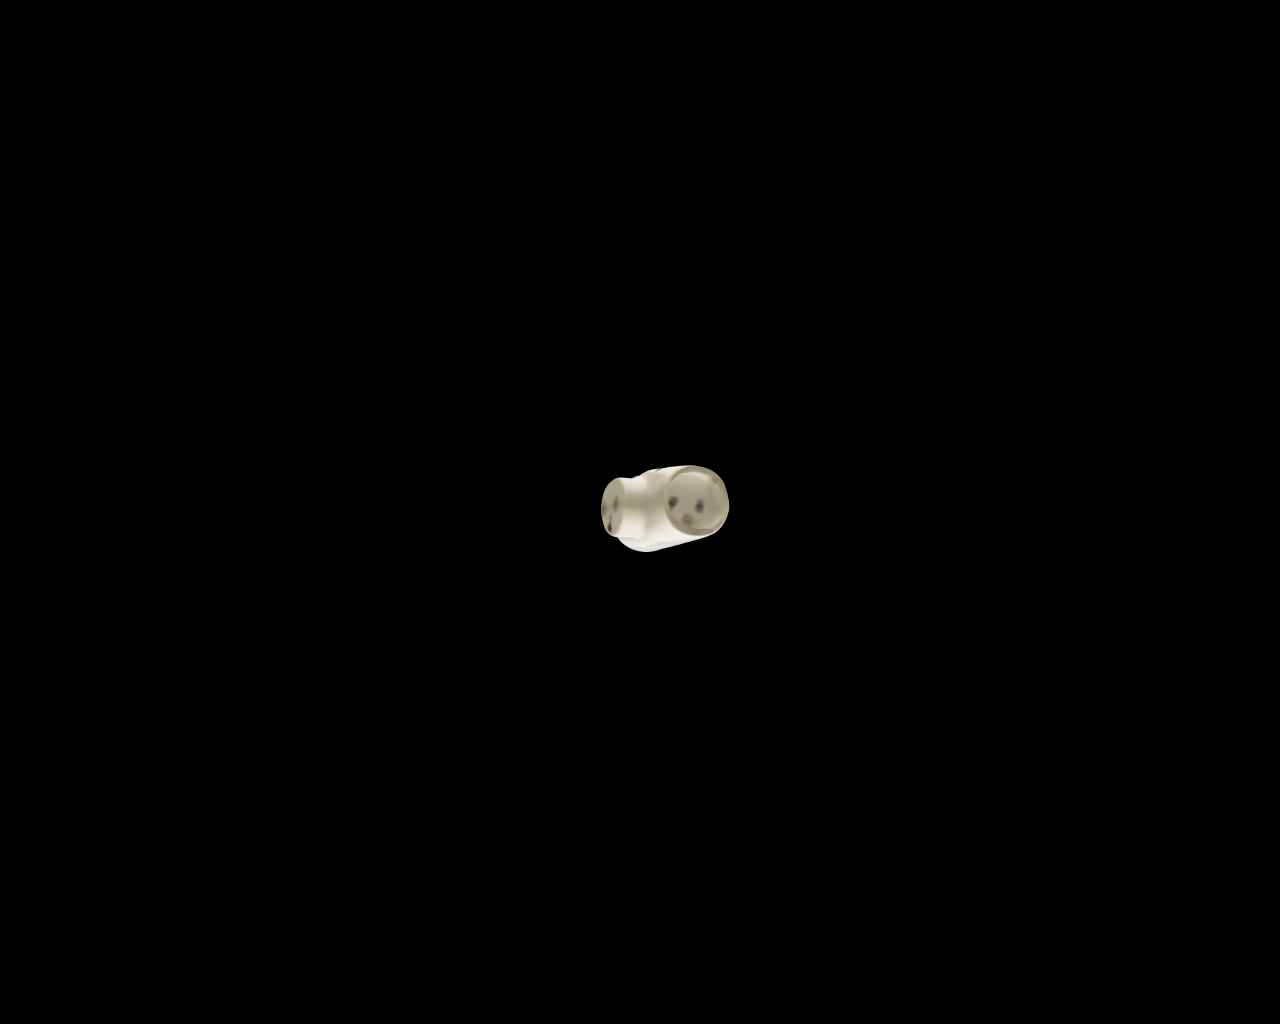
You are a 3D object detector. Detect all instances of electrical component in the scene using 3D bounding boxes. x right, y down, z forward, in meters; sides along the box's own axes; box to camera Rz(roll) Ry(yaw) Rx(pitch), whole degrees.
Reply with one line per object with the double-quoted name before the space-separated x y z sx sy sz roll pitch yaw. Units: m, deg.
"electrical component" 0.001 -0.003 0.650 0.079 0.043 0.077 4 -10 -23
